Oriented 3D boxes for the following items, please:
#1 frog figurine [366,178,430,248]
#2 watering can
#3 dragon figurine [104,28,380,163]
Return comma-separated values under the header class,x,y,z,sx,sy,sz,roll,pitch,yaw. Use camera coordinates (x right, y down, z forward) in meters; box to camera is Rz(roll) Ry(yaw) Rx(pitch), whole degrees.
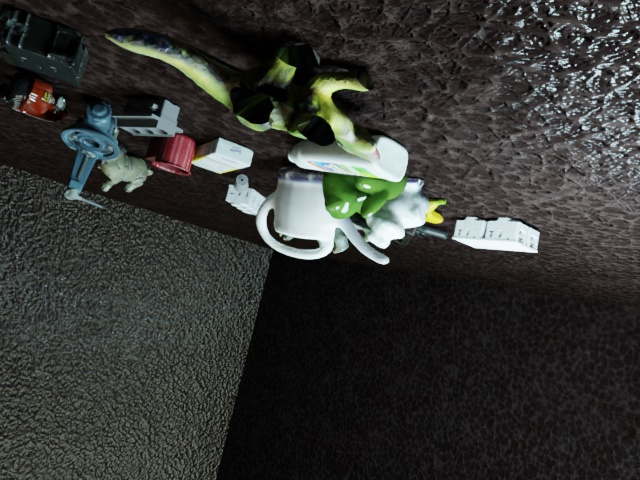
class,x,y,z,sx,sy,sz,roll,pitch,yaw
frog figurine,0.170,-0.055,1.152,0.137,0.160,0.122,11,173,11
watering can,0.004,-0.061,1.212,0.348,0.223,0.104,8,-171,23
dragon figurine,-0.081,-0.190,0.727,0.409,0.123,0.242,16,175,-18
